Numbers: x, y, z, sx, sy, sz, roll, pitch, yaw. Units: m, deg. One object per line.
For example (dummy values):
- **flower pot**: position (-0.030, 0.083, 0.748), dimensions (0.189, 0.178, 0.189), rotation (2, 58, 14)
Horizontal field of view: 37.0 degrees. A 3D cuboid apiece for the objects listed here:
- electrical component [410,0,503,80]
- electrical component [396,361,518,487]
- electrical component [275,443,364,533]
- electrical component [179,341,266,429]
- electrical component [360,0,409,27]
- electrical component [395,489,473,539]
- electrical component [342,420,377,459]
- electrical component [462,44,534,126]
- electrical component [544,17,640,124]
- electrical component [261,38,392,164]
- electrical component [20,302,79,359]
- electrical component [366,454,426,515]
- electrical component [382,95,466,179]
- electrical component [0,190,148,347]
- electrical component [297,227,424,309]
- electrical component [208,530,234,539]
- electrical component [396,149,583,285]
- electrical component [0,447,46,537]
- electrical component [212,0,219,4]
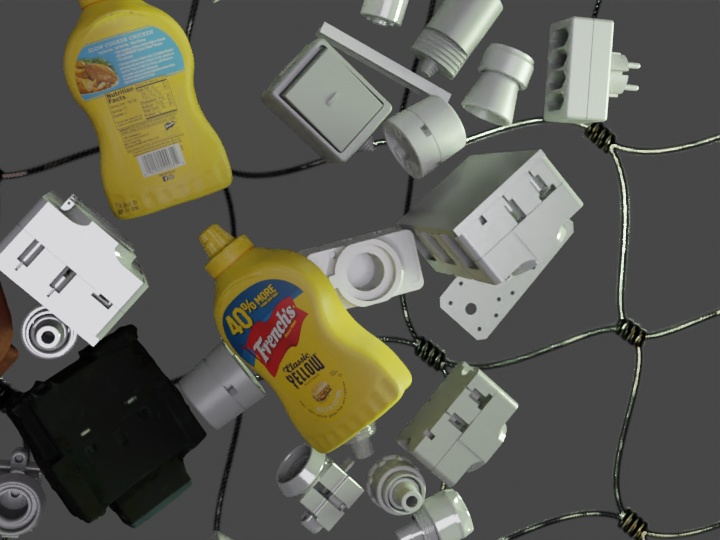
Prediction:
- **electrical component**: position (0.076, -0.192, 0.877), dimensions (0.043, 0.043, 0.081), rotation (36, 86, -14)
- **electrical component**: position (0.084, 0.131, 0.903), dimensions (0.056, 0.050, 0.089), rotation (42, 84, -14)
- **electrical component**: position (-0.035, 0.174, 0.880), dimensions (0.066, 0.048, 0.055), rotation (-48, 111, -6)
- **electrical component**: position (-0.110, 0.092, 0.850), dimensions (0.047, 0.055, 0.055), rotation (-39, 102, -4)
- **electrical component**: position (0.025, -0.229, 0.864), dimensions (0.044, 0.044, 0.065), rotation (15, 96, -15)
- **electrical component**: position (0.061, 0.215, 0.908), dimensions (0.062, 0.043, 0.043), rotation (-23, 100, -10)
- **electrical component**: position (-0.006, 0.124, 0.884), dimensions (0.043, 0.043, 0.062), rotation (-21, 101, -12)
- **electrical component**: position (0.115, -0.153, 0.890), dimensions (0.045, 0.045, 0.055), rotation (24, 88, -15)
- **electrical component**: position (0.202, -0.166, 0.909), dimensions (0.076, 0.047, 0.083), rotation (2, 94, -14)
- **electrical component**: position (-0.021, -0.127, 0.849), dimensions (0.096, 0.061, 0.061), rotation (43, 84, -14)
- **electrical component**: position (-0.234, 0.046, 0.810), dimensions (0.043, 0.062, 0.043), rotation (-1, 95, -14)
- **electrical component**: position (0.034, 0.182, 0.889), dimensions (0.048, 0.062, 0.048), rotation (-1, 96, -14)
- **electrical component**: position (0.053, -0.109, 0.874), dimensions (0.047, 0.055, 0.055), rotation (-34, 102, -13)
- **electrical component**: position (-0.202, -0.009, 0.768), dimensions (0.089, 0.150, 0.061), rotation (42, 86, -14)
- **electrical component**: position (0.000, 0.000, 0.868), dimensions (0.089, 0.056, 0.050), rotation (-15, 98, -12)
- **electrical component**: position (-0.137, 0.248, 0.859), dimensions (0.076, 0.047, 0.083), rotation (35, 86, -15)
- **electrical component**: position (0.099, -0.040, 0.841), dimensions (0.089, 0.150, 0.061), rotation (-43, 103, -8)
- **electrical component**: position (-0.263, 0.173, 0.817), dimensions (0.048, 0.055, 0.066), rotation (7, 93, -15)
- **electrical component**: position (-0.058, -0.272, 0.813), dimensions (0.150, 0.089, 0.061), rotation (-32, 102, -10)
